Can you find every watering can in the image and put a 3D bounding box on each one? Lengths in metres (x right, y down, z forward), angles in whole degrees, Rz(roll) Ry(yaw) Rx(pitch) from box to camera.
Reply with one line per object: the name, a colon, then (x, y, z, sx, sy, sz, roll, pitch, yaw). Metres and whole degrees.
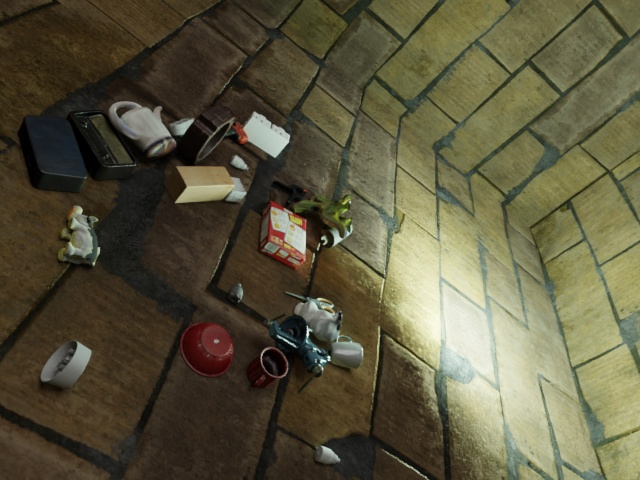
watering can: (-0.575, -0.383, 1.757, 0.103, 0.224, 0.352, -38, 3, 19)

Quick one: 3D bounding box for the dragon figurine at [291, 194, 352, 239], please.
dragon figurine: (0.006, -0.103, 2.043, 0.243, 0.120, 0.417, 4, 21, 6)

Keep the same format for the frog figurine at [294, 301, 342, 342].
frog figurine: (-0.011, 0.268, 1.695, 0.159, 0.121, 0.139, 8, 14, 2)
